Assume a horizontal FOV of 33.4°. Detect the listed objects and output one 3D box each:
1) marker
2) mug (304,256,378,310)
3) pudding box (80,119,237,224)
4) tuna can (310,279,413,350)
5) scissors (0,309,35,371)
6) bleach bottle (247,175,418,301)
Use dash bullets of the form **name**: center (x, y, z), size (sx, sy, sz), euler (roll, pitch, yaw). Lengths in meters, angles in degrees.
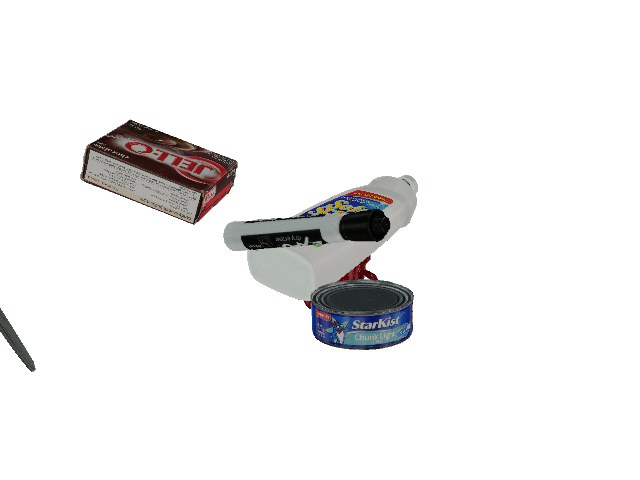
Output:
- **marker**: center (-0.009, -0.006, 0.639), size (0.121, 0.020, 0.020), euler (-4, -2, 40)
- **mug**: center (0.030, 0.057, 1.494), size (0.117, 0.081, 0.093), euler (18, 24, 26)
- **pudding box**: center (-0.141, -0.062, 0.941), size (0.113, 0.039, 0.090), euler (20, 24, 8)
- **tuna can**: center (0.035, 0.061, 0.886), size (0.086, 0.034, 0.086), euler (-1, 15, 0)
- **scissors**: center (-0.341, 0.034, 1.081), size (0.016, 0.201, 0.096), euler (-26, 26, 23)
- **bleach bottle**: center (0.030, -0.020, 1.275), size (0.103, 0.068, 0.250), euler (22, 39, 30)
